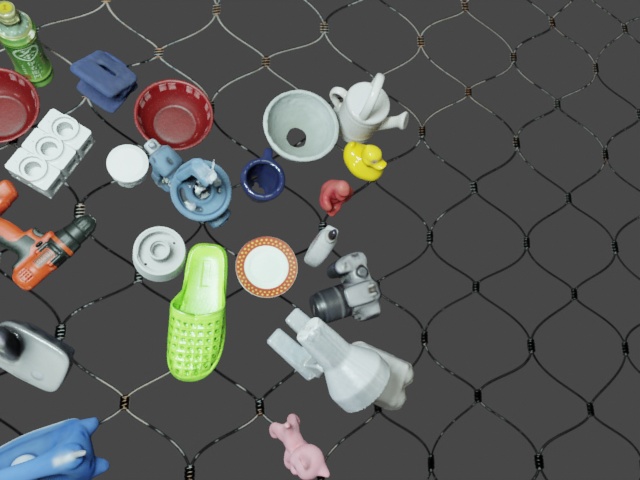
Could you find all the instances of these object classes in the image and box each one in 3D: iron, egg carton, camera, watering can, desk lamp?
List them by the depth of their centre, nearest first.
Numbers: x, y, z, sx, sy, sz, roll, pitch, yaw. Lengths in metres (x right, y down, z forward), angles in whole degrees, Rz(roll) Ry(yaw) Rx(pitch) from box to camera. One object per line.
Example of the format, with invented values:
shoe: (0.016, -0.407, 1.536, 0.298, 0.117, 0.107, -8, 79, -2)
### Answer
iron: (-0.500, 0.390, 0.960, 0.259, 0.141, 0.118, -16, 80, -16)
desk lamp: (0.013, 0.222, 1.086, 0.203, 0.213, 0.118, 41, 71, -1)
egg carton: (0.114, 0.279, 1.172, 0.150, 0.069, 0.107, 24, 72, -6)
camera: (0.047, 0.108, 1.182, 0.137, 0.100, 0.143, -16, 81, -16)
watering can: (0.108, -0.290, 1.245, 0.173, 0.194, 0.101, 4, 75, -12)

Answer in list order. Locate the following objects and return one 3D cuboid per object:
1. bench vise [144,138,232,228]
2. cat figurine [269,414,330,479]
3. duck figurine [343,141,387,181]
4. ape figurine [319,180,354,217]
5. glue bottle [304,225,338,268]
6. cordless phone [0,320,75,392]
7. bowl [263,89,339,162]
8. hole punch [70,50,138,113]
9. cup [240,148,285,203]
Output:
bench vise: (-0.261, -0.117, 1.101, 0.207, 0.219, 0.121, 25, 72, -6)
cat figurine: (-0.037, 0.397, 1.081, 0.067, 0.117, 0.128, -27, 84, -18)
duck figurine: (0.105, -0.186, 1.276, 0.104, 0.086, 0.077, 42, 71, 0)
ape figurine: (0.039, -0.101, 1.236, 0.078, 0.092, 0.076, -13, 79, -16)
glue bottle: (0.011, 0.004, 1.160, 0.037, 0.173, 0.078, 27, 72, -5)
cordless phone: (-0.508, 0.195, 0.983, 0.147, 0.185, 0.094, 28, 72, -5)
bowl: (-0.046, -0.239, 1.259, 0.168, 0.074, 0.167, 3, 76, -13)
hole punch: (-0.443, -0.338, 1.181, 0.109, 0.091, 0.101, 35, 71, -3)
cup: (-0.122, -0.127, 1.203, 0.092, 0.095, 0.118, 11, 74, -10)
